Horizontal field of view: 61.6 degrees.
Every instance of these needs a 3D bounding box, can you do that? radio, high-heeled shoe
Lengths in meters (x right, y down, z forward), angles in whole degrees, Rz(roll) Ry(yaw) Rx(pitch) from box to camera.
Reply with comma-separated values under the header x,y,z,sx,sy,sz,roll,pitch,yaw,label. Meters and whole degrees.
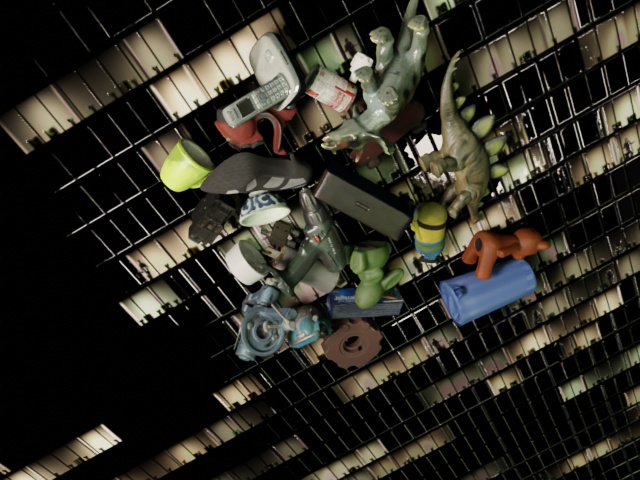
x,y,z,sx,sy,sz,roll,pitch,yaw,label
0.100,-0.095,1.254,0.229,0.131,0.073,29,110,-7,radio
-0.139,-0.137,1.229,0.249,0.086,0.145,-16,160,1,high-heeled shoe

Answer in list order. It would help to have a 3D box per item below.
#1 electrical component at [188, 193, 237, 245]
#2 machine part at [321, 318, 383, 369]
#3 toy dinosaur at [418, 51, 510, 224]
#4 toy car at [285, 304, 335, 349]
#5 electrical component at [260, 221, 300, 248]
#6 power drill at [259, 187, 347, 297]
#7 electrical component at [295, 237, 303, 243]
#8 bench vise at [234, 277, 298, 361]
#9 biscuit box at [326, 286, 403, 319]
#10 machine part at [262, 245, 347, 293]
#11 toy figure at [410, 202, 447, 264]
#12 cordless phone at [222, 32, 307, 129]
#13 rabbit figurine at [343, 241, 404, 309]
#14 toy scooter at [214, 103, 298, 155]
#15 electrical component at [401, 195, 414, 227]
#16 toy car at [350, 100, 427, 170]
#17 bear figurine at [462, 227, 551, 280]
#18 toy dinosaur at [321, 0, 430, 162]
x,y,z,sx,sy,sz,roll,pitch,yaw,label
-0.252,-0.055,1.234,0.058,0.115,0.134,34,104,-24,electrical component
0.092,0.286,1.528,0.179,0.056,0.179,-5,120,-9,machine part
0.343,-0.211,1.293,0.198,0.105,0.470,-33,129,-3,toy dinosaur
-0.029,0.223,1.434,0.109,0.161,0.103,-26,82,20,toy car
-0.098,-0.017,1.319,0.094,0.063,0.021,22,143,-11,electrical component
-0.045,0.018,1.269,0.207,0.086,0.231,-47,124,-20,power drill
-0.002,-0.003,1.357,0.102,0.045,0.078,28,107,-24,electrical component
-0.120,0.191,1.320,0.128,0.241,0.223,42,61,-20,bench vise
0.120,0.169,1.464,0.203,0.059,0.062,-1,130,-12,biscuit box
-0.038,0.072,1.372,0.243,0.079,0.079,25,110,-24,machine part
0.286,-0.020,1.384,0.089,0.082,0.179,-3,127,17,toy figure
-0.132,-0.322,1.109,0.184,0.088,0.146,-29,86,4,cordless phone
0.129,0.090,1.399,0.159,0.121,0.170,-10,107,-31,rabbit figurine
-0.133,-0.242,1.183,0.184,0.075,0.135,-15,118,-9,toy scooter
0.190,-0.056,1.370,0.075,0.048,0.119,3,115,-14,electrical component
0.157,-0.249,1.255,0.202,0.053,0.089,-39,113,6,toy car
0.503,0.027,1.448,0.196,0.120,0.131,0,121,-19,bear figurine
0.158,-0.341,1.151,0.405,0.131,0.192,-59,161,-13,toy dinosaur
